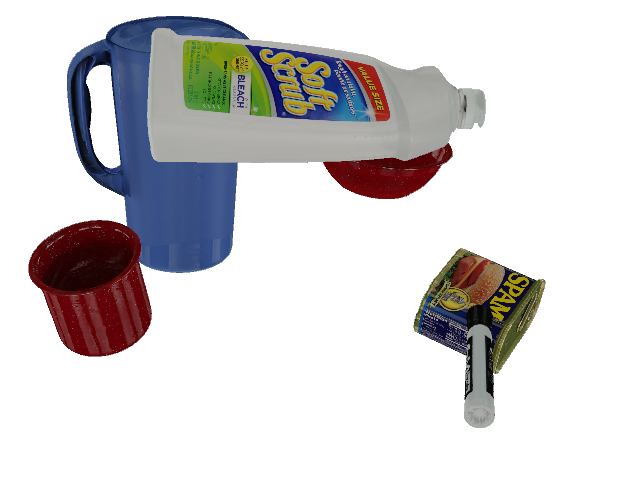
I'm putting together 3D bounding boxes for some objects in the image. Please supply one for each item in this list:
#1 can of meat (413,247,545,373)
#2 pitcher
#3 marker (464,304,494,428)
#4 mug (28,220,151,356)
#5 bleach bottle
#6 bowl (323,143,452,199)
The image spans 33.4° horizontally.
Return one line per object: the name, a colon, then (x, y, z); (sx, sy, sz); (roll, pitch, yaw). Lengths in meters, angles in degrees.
can of meat: (0.144, 0.060, 0.966); (0.084, 0.057, 0.101); (24, 42, 21)
pitcher: (-0.152, -0.094, 1.064); (0.149, 0.243, 0.144); (13, 28, 20)
marker: (0.106, 0.080, 0.710); (0.020, 0.020, 0.121); (0, 29, 9)
mug: (-0.194, 0.036, 0.904); (0.093, 0.081, 0.117); (-22, 42, -17)
bleach bottle: (-0.002, -0.108, 0.811); (0.250, 0.102, 0.068); (0, -29, -4)
bowl: (0.065, -0.091, 1.212); (0.162, 0.055, 0.162); (7, 27, -4)
